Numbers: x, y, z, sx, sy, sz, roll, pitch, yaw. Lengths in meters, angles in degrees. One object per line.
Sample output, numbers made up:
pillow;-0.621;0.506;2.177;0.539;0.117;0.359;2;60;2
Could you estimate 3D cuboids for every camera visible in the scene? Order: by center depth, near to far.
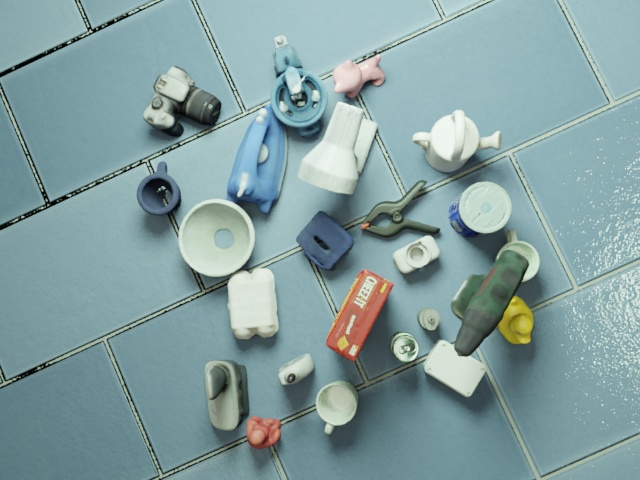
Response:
camera;-0.299;-0.296;1.265;0.136;0.101;0.143;26;88;4

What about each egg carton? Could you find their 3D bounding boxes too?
egg carton;-0.146;0.139;1.245;0.107;0.069;0.150;-7;86;3

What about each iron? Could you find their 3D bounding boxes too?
iron;-0.134;-0.194;1.229;0.118;0.141;0.258;12;87;4

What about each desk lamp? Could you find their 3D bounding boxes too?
desk lamp;0.041;-0.188;1.183;0.118;0.213;0.203;19;88;4

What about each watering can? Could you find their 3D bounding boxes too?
watering can;0.284;-0.209;1.181;0.173;0.194;0.101;-17;85;2

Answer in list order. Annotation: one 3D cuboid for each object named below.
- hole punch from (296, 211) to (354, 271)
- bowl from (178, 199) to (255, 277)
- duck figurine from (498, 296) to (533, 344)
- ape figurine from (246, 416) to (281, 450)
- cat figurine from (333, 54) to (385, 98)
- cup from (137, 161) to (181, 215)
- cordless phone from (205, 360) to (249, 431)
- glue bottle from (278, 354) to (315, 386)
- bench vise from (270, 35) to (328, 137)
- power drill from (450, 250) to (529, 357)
hole punch;0.011;0.004;1.234;0.108;0.091;0.101;43;90;5
bowl;-0.219;-0.002;1.255;0.167;0.075;0.167;0;86;3
duck figurine;0.417;0.171;1.205;0.077;0.086;0.104;-11;86;3
ape figurine;-0.126;0.413;1.216;0.076;0.092;0.078;-45;85;0
cat figurine;0.079;-0.361;1.240;0.128;0.118;0.067;-29;85;1
cup;-0.341;-0.109;1.258;0.091;0.095;0.118;5;87;4
cordless phone;-0.208;0.327;1.179;0.094;0.185;0.148;-9;86;3
glue bottle;-0.054;0.274;1.180;0.078;0.173;0.037;-26;85;1
bench vise;-0.067;-0.330;1.195;0.121;0.220;0.207;-36;85;1
power drill;0.327;0.127;1.151;0.075;0.208;0.230;32;89;5
